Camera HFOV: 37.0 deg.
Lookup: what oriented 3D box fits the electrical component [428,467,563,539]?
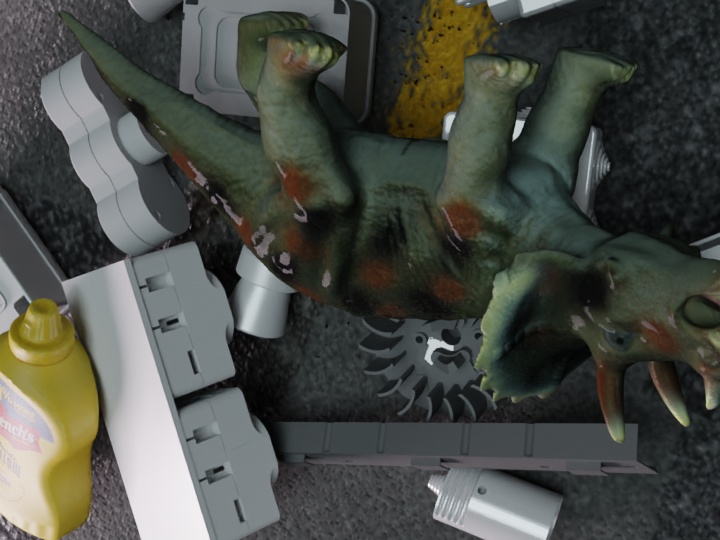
[{"bbox_3d":[0.082,0.147,0.675,0.081,0.043,0.043,19,105,17],"label":"electrical component"}]

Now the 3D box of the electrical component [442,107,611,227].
[{"bbox_3d":[0.094,-0.046,0.636,0.100,0.048,0.099,9,102,19],"label":"electrical component"}]

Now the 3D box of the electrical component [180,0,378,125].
[{"bbox_3d":[-0.049,-0.133,0.672,0.113,0.057,0.078,8,101,19],"label":"electrical component"}]

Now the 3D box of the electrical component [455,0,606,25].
[{"bbox_3d":[0.092,-0.163,0.609,0.077,0.066,0.047,-15,93,22],"label":"electrical component"}]

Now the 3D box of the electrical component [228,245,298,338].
[{"bbox_3d":[-0.062,0.011,0.706,0.045,0.045,0.055,24,106,15],"label":"electrical component"}]

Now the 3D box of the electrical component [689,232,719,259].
[{"bbox_3d":[0.239,0.006,0.586,0.113,0.057,0.078,-23,90,22],"label":"electrical component"}]

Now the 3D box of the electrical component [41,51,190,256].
[{"bbox_3d":[-0.150,-0.086,0.719,0.074,0.052,0.138,-26,89,22],"label":"electrical component"}]

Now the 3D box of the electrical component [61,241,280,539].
[{"bbox_3d":[-0.122,0.082,0.707,0.105,0.060,0.186,-13,94,54],"label":"electrical component"}]

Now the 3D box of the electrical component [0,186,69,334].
[{"bbox_3d":[-0.280,0.012,0.781,0.109,0.056,0.108,-38,84,21],"label":"electrical component"}]

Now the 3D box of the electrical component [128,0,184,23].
[{"bbox_3d":[-0.117,-0.193,0.697,0.065,0.044,0.044,-21,91,17],"label":"electrical component"}]
